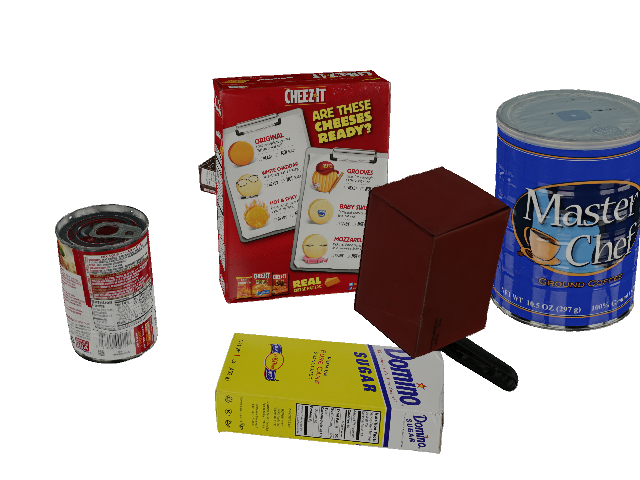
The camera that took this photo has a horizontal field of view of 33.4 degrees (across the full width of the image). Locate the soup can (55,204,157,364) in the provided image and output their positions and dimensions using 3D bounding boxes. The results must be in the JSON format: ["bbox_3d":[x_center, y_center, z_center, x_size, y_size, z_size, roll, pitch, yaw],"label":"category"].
[{"bbox_3d":[-0.159,0.033,0.803,0.068,0.102,0.068,0,29,0],"label":"soup can"}]

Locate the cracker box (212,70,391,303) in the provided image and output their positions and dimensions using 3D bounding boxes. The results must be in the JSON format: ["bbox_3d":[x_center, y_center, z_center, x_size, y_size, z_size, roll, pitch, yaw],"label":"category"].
[{"bbox_3d":[-0.020,-0.054,1.045,0.164,0.214,0.072,-5,21,-13],"label":"cracker box"}]

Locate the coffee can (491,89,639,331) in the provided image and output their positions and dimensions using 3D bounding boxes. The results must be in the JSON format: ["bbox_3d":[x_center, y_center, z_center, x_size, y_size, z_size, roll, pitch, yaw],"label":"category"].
[{"bbox_3d":[0.172,-0.023,0.743,0.103,0.140,0.103,-2,26,1],"label":"coffee can"}]

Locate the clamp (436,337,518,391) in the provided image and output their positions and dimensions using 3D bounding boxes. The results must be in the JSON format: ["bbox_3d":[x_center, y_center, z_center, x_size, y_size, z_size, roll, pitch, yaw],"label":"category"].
[{"bbox_3d":[0.122,0.100,1.076,0.120,0.171,0.039,1,-45,-18],"label":"clamp"}]

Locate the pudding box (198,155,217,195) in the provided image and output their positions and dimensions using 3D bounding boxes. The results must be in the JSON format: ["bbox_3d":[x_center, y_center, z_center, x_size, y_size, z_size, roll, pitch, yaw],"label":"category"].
[{"bbox_3d":[-0.086,-0.088,1.335,0.090,0.039,0.113,16,35,23],"label":"pudding box"}]

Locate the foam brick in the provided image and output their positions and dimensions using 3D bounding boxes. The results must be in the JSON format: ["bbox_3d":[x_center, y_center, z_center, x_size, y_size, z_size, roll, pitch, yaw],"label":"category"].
[{"bbox_3d":[0.055,0.010,0.546,0.052,0.078,0.051,-18,41,-32],"label":"foam brick"}]

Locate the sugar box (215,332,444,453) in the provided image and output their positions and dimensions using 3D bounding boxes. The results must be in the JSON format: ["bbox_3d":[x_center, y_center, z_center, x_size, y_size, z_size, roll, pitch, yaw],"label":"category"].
[{"bbox_3d":[0.010,0.119,0.852,0.176,0.048,0.093,2,26,5],"label":"sugar box"}]
